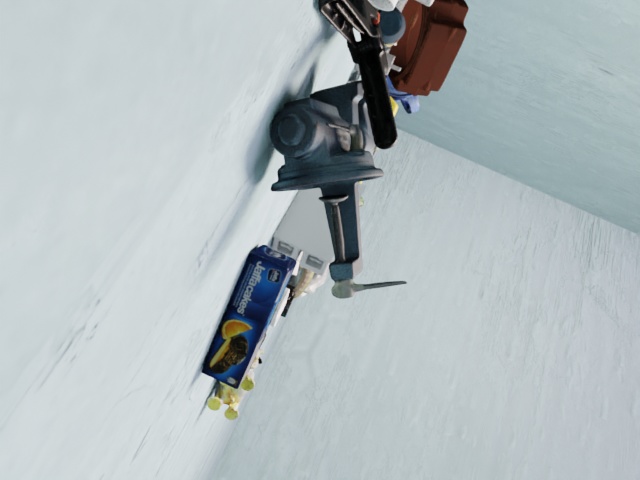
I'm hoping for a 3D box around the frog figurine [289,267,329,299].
[{"bbox_3d":[-0.040,0.121,1.573,0.140,0.122,0.156,-101,-162,-61],"label":"frog figurine"}]

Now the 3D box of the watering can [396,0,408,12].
[{"bbox_3d":[0.216,-0.543,0.864,0.228,0.103,0.344,-65,-169,-18],"label":"watering can"}]

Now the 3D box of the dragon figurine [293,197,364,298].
[{"bbox_3d":[0.004,-0.064,1.279,0.239,0.122,0.416,62,48,-64],"label":"dragon figurine"}]
